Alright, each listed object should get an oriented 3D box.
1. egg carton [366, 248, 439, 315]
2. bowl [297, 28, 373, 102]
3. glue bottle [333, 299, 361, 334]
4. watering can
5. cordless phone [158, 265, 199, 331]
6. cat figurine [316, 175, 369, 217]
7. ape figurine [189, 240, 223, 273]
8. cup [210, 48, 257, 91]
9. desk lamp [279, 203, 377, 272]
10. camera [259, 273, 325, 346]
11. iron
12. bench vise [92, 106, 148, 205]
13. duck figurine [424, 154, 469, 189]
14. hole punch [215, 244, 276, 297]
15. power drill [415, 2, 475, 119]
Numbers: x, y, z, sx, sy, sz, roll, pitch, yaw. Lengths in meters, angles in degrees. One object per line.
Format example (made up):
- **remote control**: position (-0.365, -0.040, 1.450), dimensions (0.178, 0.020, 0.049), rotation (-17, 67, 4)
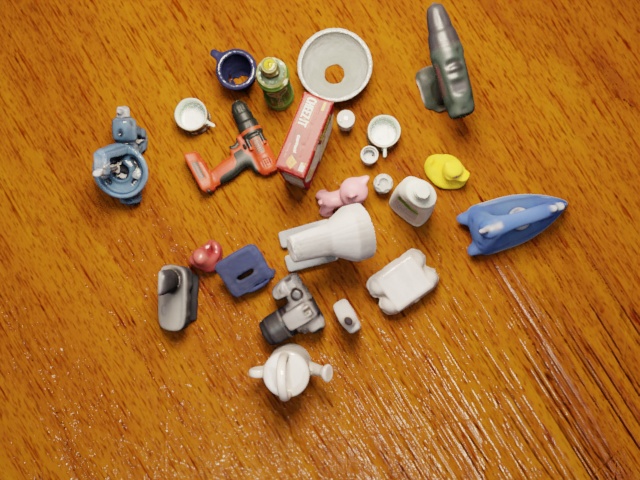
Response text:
- **egg carton**: position (0.186, 0.096, 1.289), dimensions (0.150, 0.069, 0.107), rotation (-36, 88, 0)
- **bowl**: position (0.034, -0.388, 1.302), dimensions (0.167, 0.074, 0.167), rotation (0, 88, 1)
- **glue bottle**: position (0.061, 0.170, 1.237), dimensions (0.037, 0.173, 0.078), rotation (-33, 88, 0)
- **watering can**: position (-0.063, 0.282, 1.226), dimensions (0.173, 0.194, 0.101), rotation (-24, 88, 1)
- **cordless phone**: position (-0.327, 0.128, 1.239), dimensions (0.094, 0.185, 0.148), rotation (-2, 88, 1)
- **cat figurine**: position (0.053, -0.099, 1.272), dimensions (0.128, 0.117, 0.067), rotation (-17, 88, 1)
- **ape figurine**: position (-0.259, 0.038, 1.287), dimensions (0.078, 0.092, 0.076), rotation (-12, 88, 1)
- **cup**: position (-0.193, -0.381, 1.296), dimensions (0.118, 0.095, 0.092), rotation (36, 89, 2)
- **desk lamp**: position (0.011, 0.004, 1.222), dimensions (0.203, 0.213, 0.118), rotation (-16, 88, 1)
- **camera**: position (-0.074, 0.163, 1.276), dimensions (0.137, 0.101, 0.143), rotation (-31, 88, 0)
- **iron**: position (0.441, -0.049, 1.252), dimensions (0.258, 0.141, 0.119), rotation (-19, 88, 1)
- **bench vise**: position (-0.446, -0.186, 1.233), dimensions (0.121, 0.219, 0.207), rotation (-17, 88, 1)
- **duck figurine**: position (0.288, -0.158, 1.286), dimensions (0.104, 0.086, 0.077), rotation (27, 89, 2)
- **hole punch**: position (-0.166, 0.069, 1.285), dimensions (0.108, 0.091, 0.101), rotation (-31, 88, 0)
- **power drill**: position (0.262, -0.363, 1.231), dimensions (0.075, 0.208, 0.230), rotation (-19, 88, 1)
